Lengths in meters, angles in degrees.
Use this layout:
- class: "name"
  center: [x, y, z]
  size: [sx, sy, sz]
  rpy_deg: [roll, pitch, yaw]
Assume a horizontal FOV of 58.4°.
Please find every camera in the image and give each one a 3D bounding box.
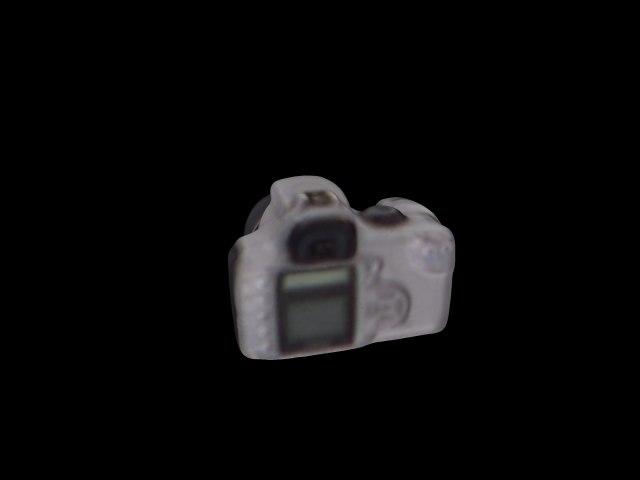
- class: "camera"
  center: [0.004, 0.001, 0.400]
  size: [0.143, 0.101, 0.136]
  rpy_deg: [-6, 23, -14]
